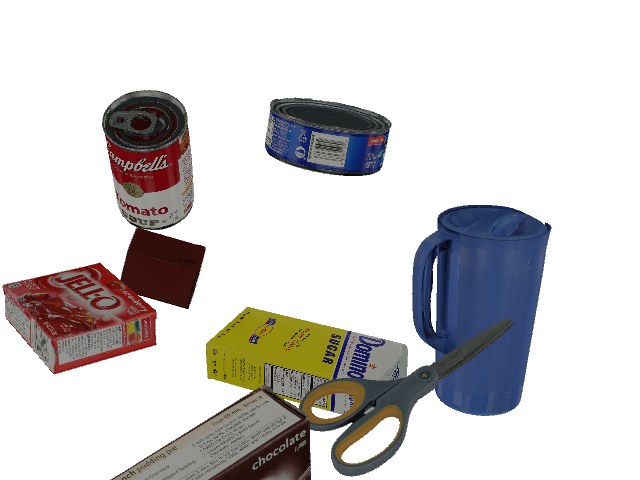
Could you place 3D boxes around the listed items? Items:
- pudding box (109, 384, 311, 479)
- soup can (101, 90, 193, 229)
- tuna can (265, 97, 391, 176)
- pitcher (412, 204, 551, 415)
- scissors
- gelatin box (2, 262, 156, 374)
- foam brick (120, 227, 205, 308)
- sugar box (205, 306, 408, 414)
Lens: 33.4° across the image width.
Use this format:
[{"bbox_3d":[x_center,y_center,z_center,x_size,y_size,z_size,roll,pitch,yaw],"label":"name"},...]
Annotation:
[{"bbox_3d":[-0.055,0.133,0.501,0.113,0.090,0.039,-31,46,-34],"label":"pudding box"},{"bbox_3d":[-0.142,-0.066,0.890,0.068,0.068,0.102,0,-38,-2],"label":"soup can"},{"bbox_3d":[0.005,-0.073,0.745,0.086,0.034,0.086,9,18,-3],"label":"tuna can"},{"bbox_3d":[0.191,0.086,1.294,0.149,0.243,0.144,7,20,13],"label":"pitcher"},{"bbox_3d":[0.062,0.107,0.846,0.096,0.016,0.201,23,48,30],"label":"scissors"},{"bbox_3d":[-0.161,0.049,0.712,0.073,0.030,0.089,-14,29,-32],"label":"gelatin box"},{"bbox_3d":[-0.167,0.029,1.126,0.078,0.051,0.053,17,29,-4],"label":"foam brick"},{"bbox_3d":[-0.012,0.116,1.027,0.176,0.048,0.093,9,25,21],"label":"sugar box"}]
